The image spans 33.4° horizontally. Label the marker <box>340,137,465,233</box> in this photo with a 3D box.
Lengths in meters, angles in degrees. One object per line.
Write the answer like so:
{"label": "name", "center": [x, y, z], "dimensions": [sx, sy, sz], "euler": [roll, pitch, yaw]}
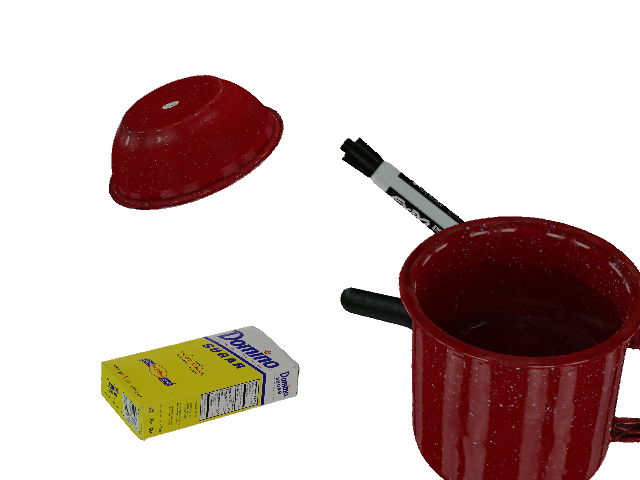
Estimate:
{"label": "marker", "center": [0.063, -0.027, 0.709], "dimensions": [0.121, 0.020, 0.020], "euler": [39, 1, 1]}

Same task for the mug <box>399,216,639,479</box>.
{"label": "mug", "center": [0.089, 0.051, 0.423], "dimensions": [0.117, 0.081, 0.093], "euler": [7, 36, 14]}

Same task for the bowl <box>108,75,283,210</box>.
{"label": "bowl", "center": [-0.116, -0.094, 0.904], "dimensions": [0.162, 0.055, 0.162], "euler": [-16, 32, 10]}

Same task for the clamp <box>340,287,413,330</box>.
{"label": "clamp", "center": [0.119, 0.070, 1.061], "dimensions": [0.172, 0.039, 0.120], "euler": [26, 39, 32]}

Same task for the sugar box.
{"label": "sugar box", "center": [-0.119, 0.137, 1.062], "dimensions": [0.175, 0.048, 0.093], "euler": [-14, 32, -31]}
